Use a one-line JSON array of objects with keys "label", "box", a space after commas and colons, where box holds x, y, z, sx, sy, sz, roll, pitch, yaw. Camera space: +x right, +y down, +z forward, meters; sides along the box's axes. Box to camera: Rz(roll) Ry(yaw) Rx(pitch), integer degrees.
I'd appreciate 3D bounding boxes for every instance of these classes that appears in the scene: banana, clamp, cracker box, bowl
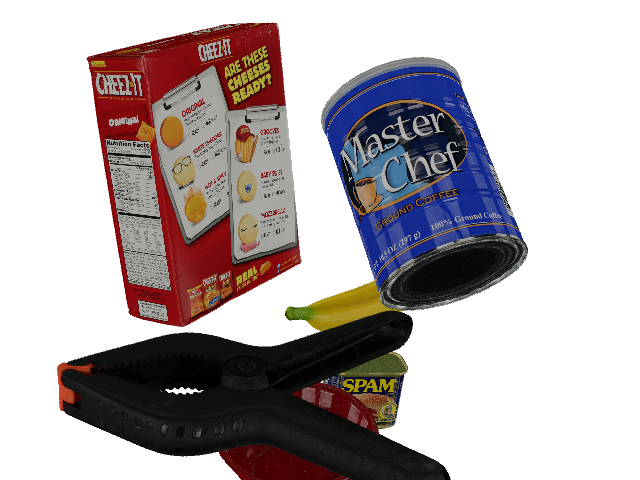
[{"label": "banana", "box": [0.069, 0.043, 0.957, 0.198, 0.037, 0.069, -24, -13, 10]}, {"label": "clamp", "box": [-0.036, 0.079, 0.589, 0.210, 0.036, 0.164, 5, 25, 3]}, {"label": "cracker box", "box": [-0.097, -0.059, 0.871, 0.072, 0.214, 0.163, 6, 21, 35]}, {"label": "bowl", "box": [-0.023, 0.208, 1.055, 0.162, 0.055, 0.162, 1, 31, -1]}]

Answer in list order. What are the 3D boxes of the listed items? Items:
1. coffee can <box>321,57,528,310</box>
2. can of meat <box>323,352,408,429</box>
[{"label": "coffee can", "box": [0.068, -0.037, 0.725, 0.102, 0.140, 0.103, -14, -24, -7]}, {"label": "can of meat", "box": [0.051, 0.187, 1.329, 0.102, 0.084, 0.057, 2, 23, -15]}]
